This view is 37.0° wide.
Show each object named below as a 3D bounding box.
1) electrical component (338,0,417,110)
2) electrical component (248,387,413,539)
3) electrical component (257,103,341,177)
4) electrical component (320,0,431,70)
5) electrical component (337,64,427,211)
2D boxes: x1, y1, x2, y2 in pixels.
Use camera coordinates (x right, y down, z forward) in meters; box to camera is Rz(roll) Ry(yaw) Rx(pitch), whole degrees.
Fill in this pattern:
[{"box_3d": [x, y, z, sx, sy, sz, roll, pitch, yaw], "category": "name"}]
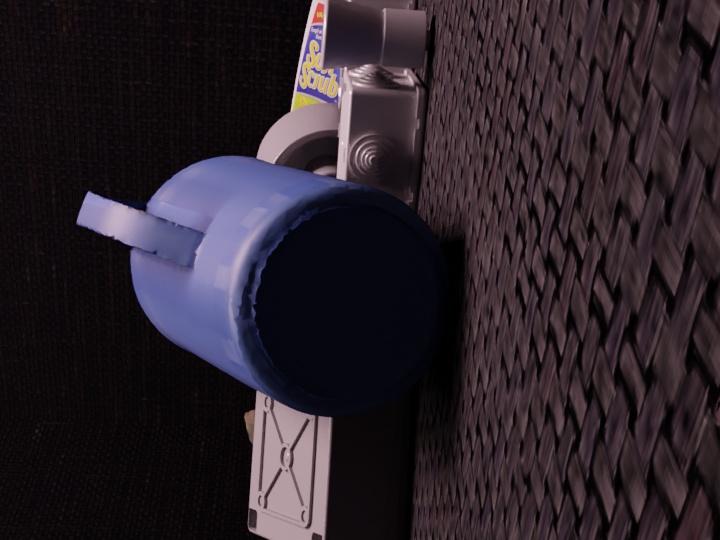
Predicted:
[{"box_3d": [0.011, -0.163, 0.784, 0.100, 0.048, 0.099, 151, 123, -85], "category": "electrical component"}, {"box_3d": [-0.021, 0.113, 0.653, 0.109, 0.056, 0.108, -5, 81, 61], "category": "electrical component"}, {"box_3d": [-0.025, -0.068, 0.830, 0.060, 0.108, 0.108, -107, 20, -61], "category": "electrical component"}, {"box_3d": [0.010, -0.141, 0.652, 0.044, 0.065, 0.044, -177, 90, -86], "category": "electrical component"}, {"box_3d": [0.011, -0.082, 0.700, 0.099, 0.048, 0.099, -100, 14, -71], "category": "electrical component"}]
